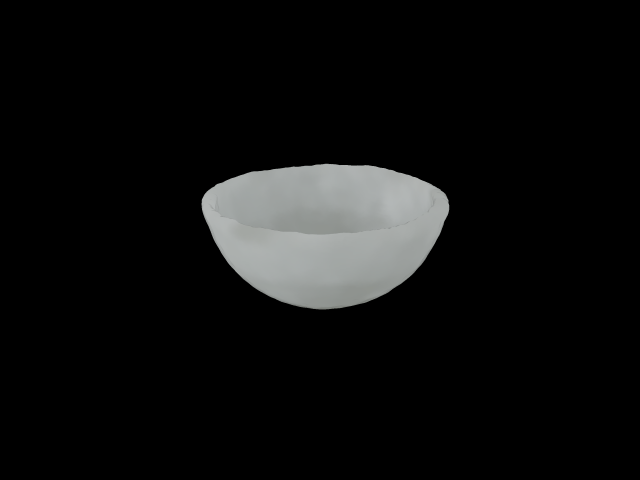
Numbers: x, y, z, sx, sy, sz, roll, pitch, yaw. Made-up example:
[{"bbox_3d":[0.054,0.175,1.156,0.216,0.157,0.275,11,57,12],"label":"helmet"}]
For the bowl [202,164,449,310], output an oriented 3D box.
[{"bbox_3d":[0.004,0.001,0.400,0.167,0.075,0.167,0,22,0],"label":"bowl"}]
